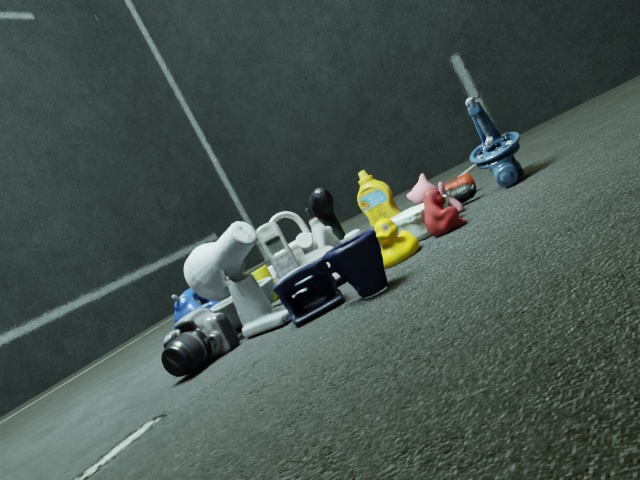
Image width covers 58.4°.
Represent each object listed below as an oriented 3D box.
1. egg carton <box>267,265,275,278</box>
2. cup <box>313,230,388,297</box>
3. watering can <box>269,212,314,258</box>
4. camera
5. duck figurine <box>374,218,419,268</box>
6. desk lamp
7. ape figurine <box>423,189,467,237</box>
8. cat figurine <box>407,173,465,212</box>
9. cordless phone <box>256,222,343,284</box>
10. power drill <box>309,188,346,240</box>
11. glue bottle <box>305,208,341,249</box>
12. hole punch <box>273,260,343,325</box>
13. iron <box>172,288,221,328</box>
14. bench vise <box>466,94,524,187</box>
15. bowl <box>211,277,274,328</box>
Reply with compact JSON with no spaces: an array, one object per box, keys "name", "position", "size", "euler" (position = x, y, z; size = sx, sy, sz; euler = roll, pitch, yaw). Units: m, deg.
[{"name":"egg carton","position":[-0.153,0.121,1.763],"size":[0.107,0.069,0.150],"euler":[-27,3,19]},{"name":"cup","position":[0.055,0.049,0.920],"size":[0.117,0.095,0.092],"euler":[-27,4,17]},{"name":"watering can","position":[-0.048,0.021,1.334],"size":[0.101,0.194,0.172],"euler":[-31,5,-39]},{"name":"camera","position":[-0.252,0.199,1.093],"size":[0.143,0.101,0.137],"euler":[-26,4,30]},{"name":"duck figurine","position":[0.140,-0.003,1.105],"size":[0.077,0.086,0.105],"euler":[-25,5,42]},{"name":"desk lamp","position":[-0.153,0.079,1.141],"size":[0.202,0.213,0.118],"euler":[-25,5,40]},{"name":"ape figurine","position":[0.235,-0.059,1.131],"size":[0.076,0.092,0.078],"euler":[-27,4,11]},{"name":"cat figurine","position":[0.260,-0.100,1.333],"size":[0.067,0.118,0.127],"euler":[-29,4,-20]},{"name":"cordless phone","position":[-0.041,0.031,1.200],"size":[0.148,0.185,0.094],"euler":[-29,4,-11]},{"name":"power drill","position":[0.036,-0.050,1.628],"size":[0.075,0.208,0.229],"euler":[-28,3,-3]},{"name":"glue bottle","position":[0.012,0.005,1.283],"size":[0.078,0.173,0.037],"euler":[-31,5,-42]},{"name":"hole punch","position":[-0.024,0.088,1.010],"size":[0.108,0.091,0.101],"euler":[-28,3,-3]},{"name":"iron","position":[-0.301,0.178,1.464],"size":[0.118,0.141,0.258],"euler":[-28,3,9]},{"name":"bench vise","position":[0.394,-0.231,1.351],"size":[0.121,0.220,0.207],"euler":[-28,3,5]},{"name":"bowl","position":[-0.169,0.155,1.319],"size":[0.167,0.075,0.167],"euler":[-28,3,2]}]
